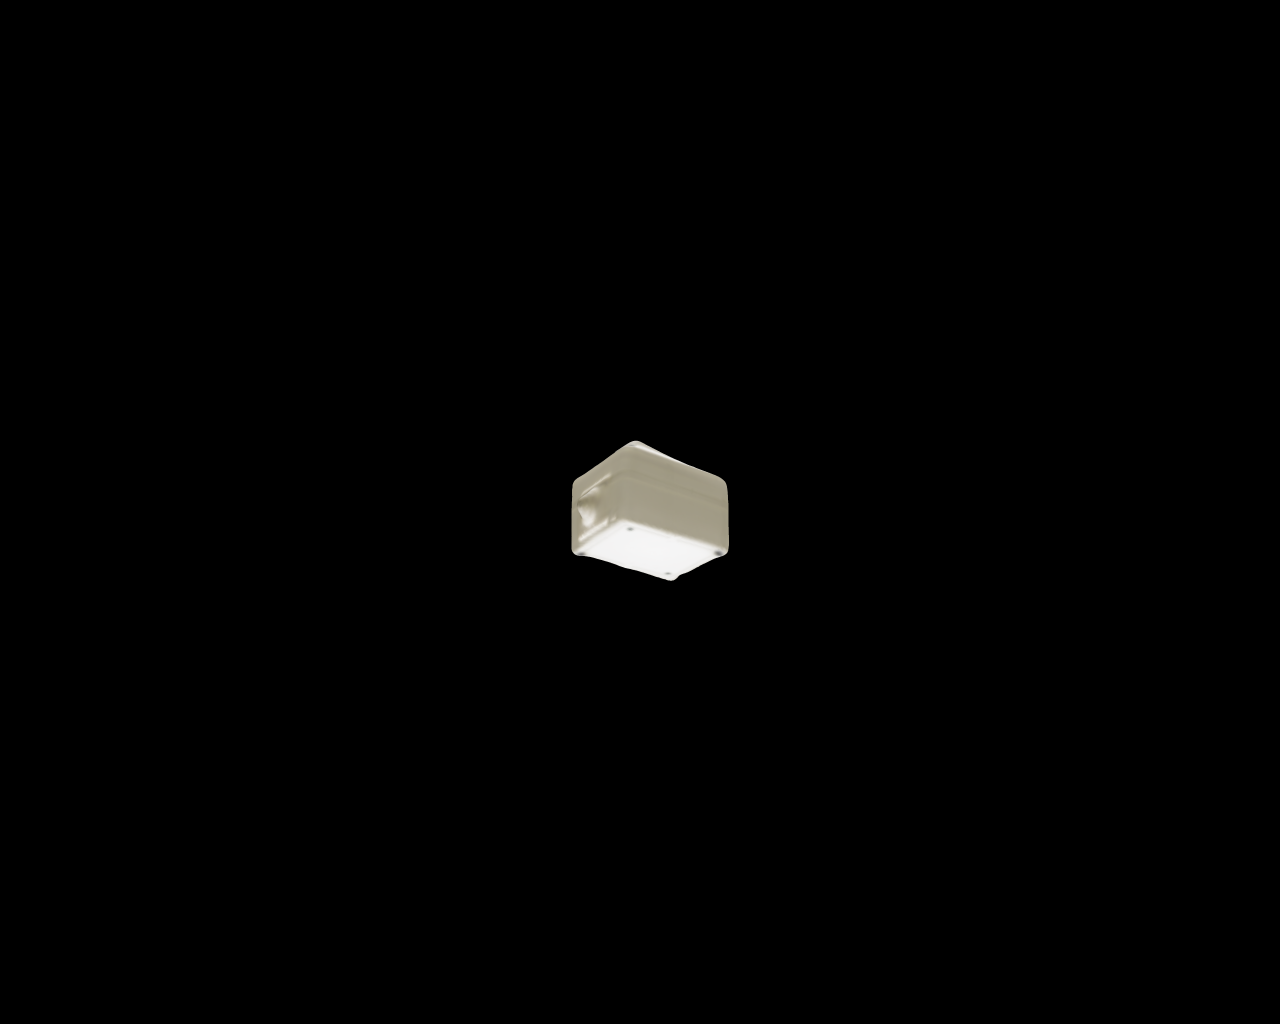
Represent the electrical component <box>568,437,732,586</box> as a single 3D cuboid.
[{"bbox_3d":[0.001,-0.003,0.650,0.096,0.061,0.061,18,-32,-31],"label":"electrical component"}]
